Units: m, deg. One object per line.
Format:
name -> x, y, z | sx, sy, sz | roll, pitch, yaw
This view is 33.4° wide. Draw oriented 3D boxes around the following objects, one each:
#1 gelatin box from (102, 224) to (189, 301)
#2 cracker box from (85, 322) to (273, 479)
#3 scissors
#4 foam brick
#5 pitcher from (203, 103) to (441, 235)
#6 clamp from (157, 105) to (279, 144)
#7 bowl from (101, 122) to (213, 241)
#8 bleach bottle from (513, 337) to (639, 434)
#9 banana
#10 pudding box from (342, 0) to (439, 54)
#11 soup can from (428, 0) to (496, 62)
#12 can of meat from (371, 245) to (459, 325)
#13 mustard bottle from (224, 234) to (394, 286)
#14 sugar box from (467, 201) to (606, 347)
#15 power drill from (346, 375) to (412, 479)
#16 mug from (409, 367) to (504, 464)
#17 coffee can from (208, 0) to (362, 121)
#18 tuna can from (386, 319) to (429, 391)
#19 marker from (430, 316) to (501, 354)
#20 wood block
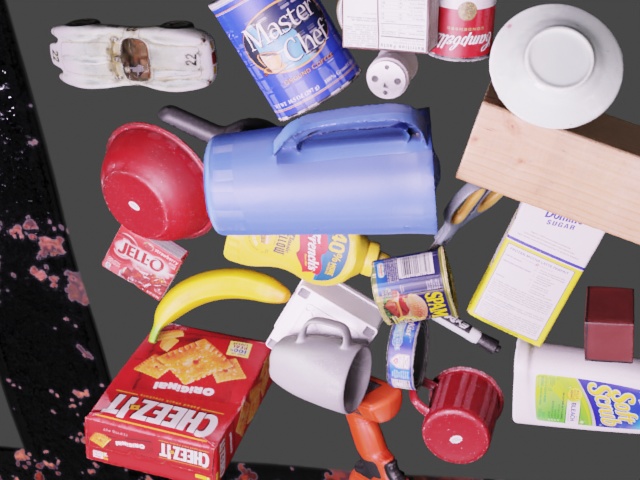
gelatin box -> -0.219, 0.023, 1.333 | 0.089, 0.030, 0.073 | 32, 122, -1
cracker box -> -0.164, 0.192, 1.297 | 0.164, 0.213, 0.072 | 10, 120, 13
scissors -> 0.155, -0.016, 1.187 | 0.016, 0.096, 0.202 | 56, 156, 19
foam brick -> 0.316, 0.092, 1.165 | 0.051, 0.078, 0.053 | 1, 118, 16
pitcher -> 0.004, -0.071, 1.114 | 0.243, 0.145, 0.149 | -4, 105, 5
clamp -> -0.100, -0.094, 1.227 | 0.171, 0.039, 0.120 | 9, 133, 15
bowl -> -0.200, -0.055, 1.246 | 0.162, 0.055, 0.162 | 20, 134, 22
bleach bottle -> 0.347, 0.170, 1.207 | 0.251, 0.068, 0.102 | 3, 118, 14
banana -> -0.128, 0.070, 1.314 | 0.198, 0.037, 0.069 | -19, 77, 21
pudding box -> 0.068, -0.239, 1.025 | 0.090, 0.039, 0.113 | 8, 119, 18
soup can -> 0.141, -0.235, 1.052 | 0.068, 0.068, 0.102 | 9, 119, 14
can of meat -> 0.106, 0.053, 1.196 | 0.084, 0.057, 0.102 | -10, 152, 10
mustard bottle -> -0.008, 0.002, 1.225 | 0.191, 0.058, 0.096 | 16, 111, -3
sugar box -> 0.239, 0.024, 1.174 | 0.093, 0.048, 0.176 | 25, 119, 4
power drill -> 0.084, 0.265, 1.304 | 0.185, 0.057, 0.187 | 13, 123, 54
mug -> 0.159, 0.206, 1.276 | 0.117, 0.081, 0.093 | 34, 122, -2
coffee can -> -0.035, -0.209, 1.104 | 0.103, 0.102, 0.140 | -23, 108, 27
tuna can -> 0.103, 0.132, 1.252 | 0.034, 0.086, 0.086 | 5, 119, 17
marker -> 0.159, 0.099, 1.255 | 0.121, 0.020, 0.020 | 30, 122, 1
wood block -> 0.254, -0.082, 1.084 | 0.206, 0.090, 0.090 | 20, 122, 7
